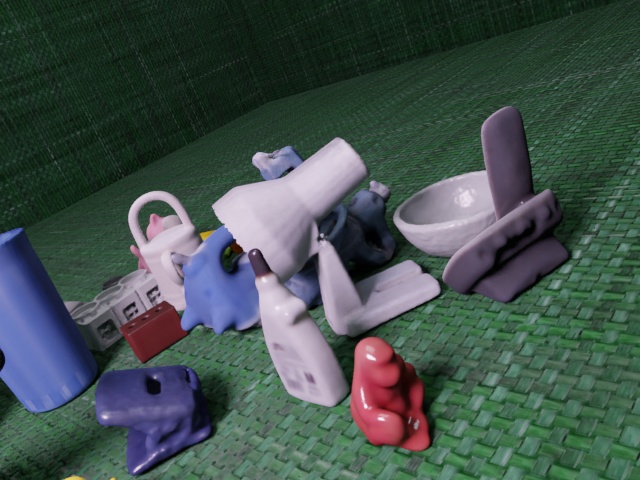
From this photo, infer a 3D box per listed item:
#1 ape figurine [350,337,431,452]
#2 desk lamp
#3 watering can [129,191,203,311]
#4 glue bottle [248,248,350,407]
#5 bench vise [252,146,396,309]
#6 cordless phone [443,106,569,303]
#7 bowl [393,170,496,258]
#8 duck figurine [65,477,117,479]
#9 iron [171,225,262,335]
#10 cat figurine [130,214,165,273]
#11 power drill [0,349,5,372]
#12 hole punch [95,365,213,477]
[{"bbox_3d":[0.055,0.125,0.488,0.075,0.092,0.078,0,30,46],"label":"ape figurine"},{"bbox_3d":[0.006,0.002,0.673,0.203,0.214,0.117,-25,20,-6],"label":"desk lamp"},{"bbox_3d":[-0.247,0.010,0.954,0.101,0.194,0.172,-31,22,-22],"label":"watering can"},{"bbox_3d":[-0.031,0.084,0.564,0.077,0.173,0.037,1,31,47],"label":"glue bottle"},{"bbox_3d":[-0.001,-0.042,0.785,0.121,0.220,0.208,-5,27,40],"label":"bench vise"},{"bbox_3d":[0.188,-0.040,0.629,0.148,0.185,0.093,-32,22,-25],"label":"cordless phone"},{"bbox_3d":[0.185,-0.024,0.754,0.167,0.075,0.167,-20,20,8],"label":"bowl"},{"bbox_3d":[-0.203,0.241,0.478,0.104,0.086,0.077,-26,20,-10],"label":"duck figurine"},{"bbox_3d":[-0.099,0.025,0.834,0.118,0.142,0.259,-3,28,43],"label":"iron"},{"bbox_3d":[-0.329,0.006,1.161,0.067,0.118,0.128,-5,27,40],"label":"cat figurine"},{"bbox_3d":[-0.344,0.216,0.513,0.229,0.209,0.075,-24,20,-4],"label":"power drill"},{"bbox_3d":[-0.177,0.174,0.614,0.101,0.091,0.108,-27,20,-11],"label":"hole punch"}]
